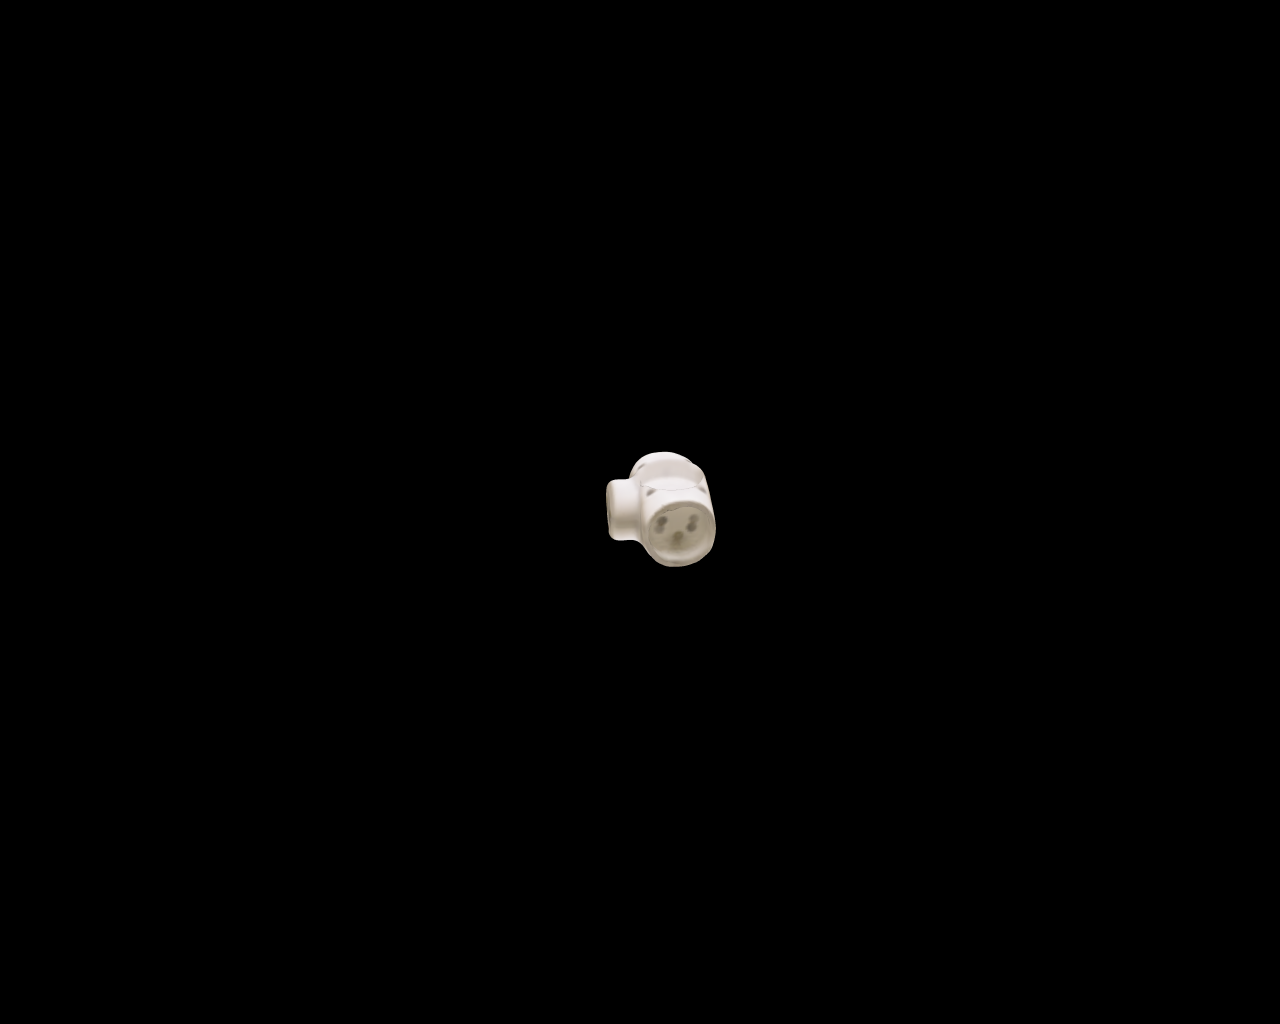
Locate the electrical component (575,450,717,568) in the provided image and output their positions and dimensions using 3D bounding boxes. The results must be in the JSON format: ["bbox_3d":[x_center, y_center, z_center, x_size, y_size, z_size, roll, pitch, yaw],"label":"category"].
[{"bbox_3d":[0.001,-0.003,0.650,0.079,0.044,0.077,-3,26,-7],"label":"electrical component"}]
